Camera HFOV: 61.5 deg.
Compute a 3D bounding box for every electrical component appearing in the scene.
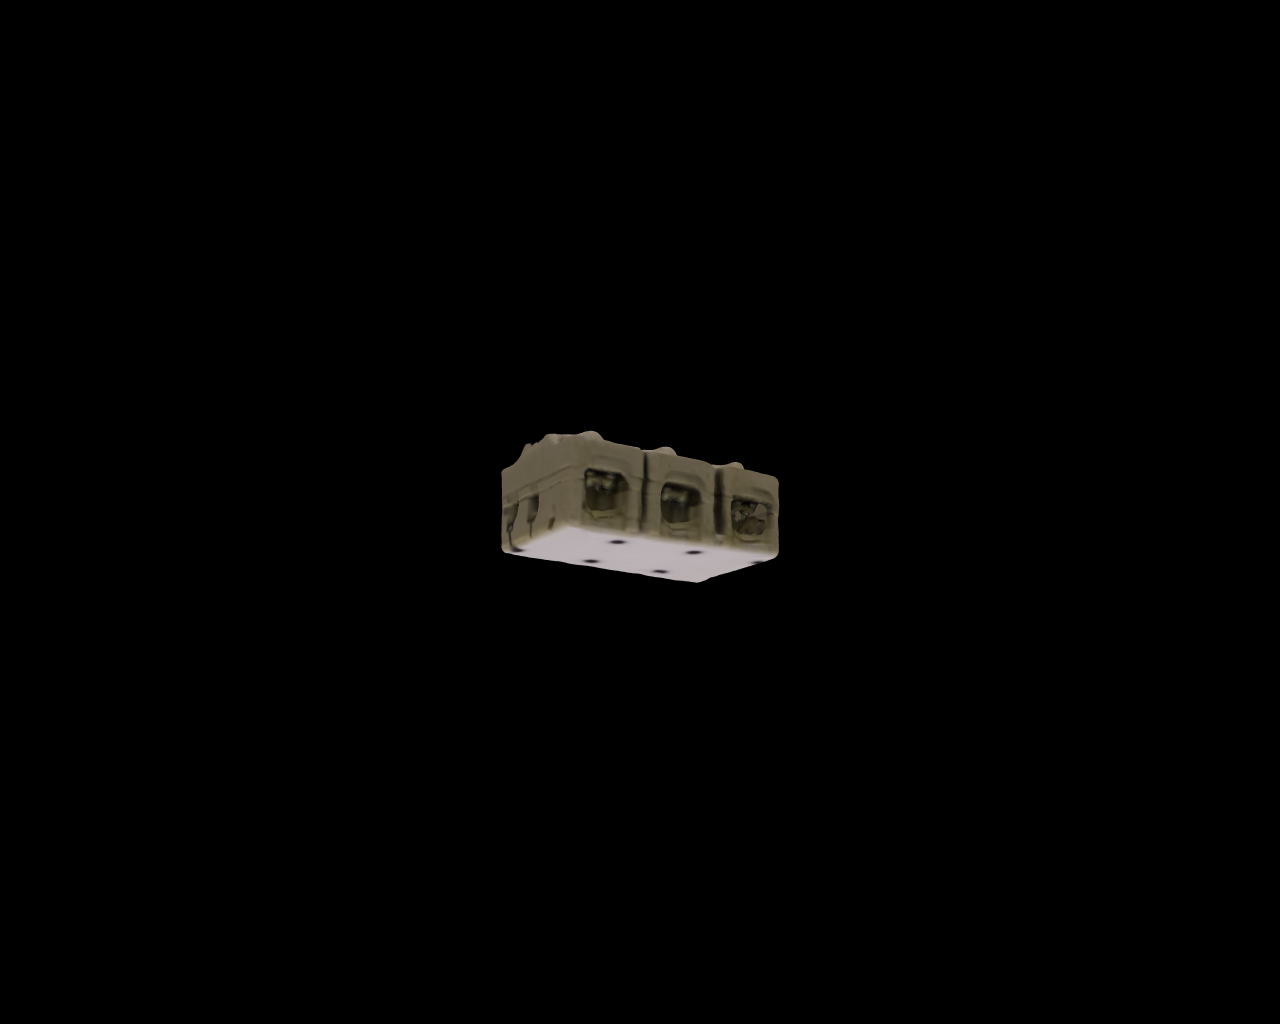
[{"bbox_3d":[0.001,-0.003,0.650,0.150,0.062,0.089,10,-18,-33],"label":"electrical component"}]
